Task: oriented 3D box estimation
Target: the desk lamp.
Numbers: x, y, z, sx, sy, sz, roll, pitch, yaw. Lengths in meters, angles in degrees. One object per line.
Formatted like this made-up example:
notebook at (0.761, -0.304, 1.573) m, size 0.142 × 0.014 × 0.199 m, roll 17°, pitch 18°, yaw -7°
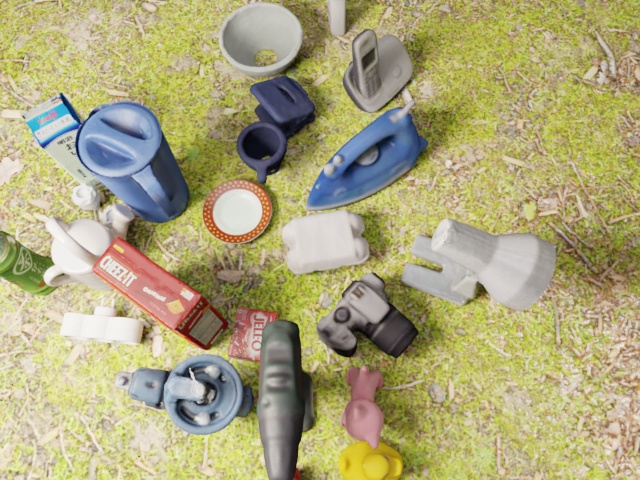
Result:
desk lamp at (0.247, 0.040, 0.926) m, size 0.203 × 0.213 × 0.118 m, roll 19°, pitch 73°, yaw 8°

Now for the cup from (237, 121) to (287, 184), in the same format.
cup at (-0.102, -0.147, 1.062) m, size 0.091 × 0.095 × 0.118 m, roll -4°, pitch 71°, yaw 1°

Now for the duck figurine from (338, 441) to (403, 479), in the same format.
duck figurine at (0.080, 0.352, 0.892) m, size 0.104 × 0.086 × 0.077 m, roll 2°, pitch 71°, yaw 3°

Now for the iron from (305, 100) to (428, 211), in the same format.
iron at (0.075, -0.153, 1.035) m, size 0.258 × 0.141 × 0.118 m, roll -37°, pitch 74°, yaw -10°

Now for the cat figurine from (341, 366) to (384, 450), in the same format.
cat figurine at (0.068, 0.262, 0.907) m, size 0.067 × 0.118 × 0.128 m, roll 3°, pitch 71°, yaw 3°

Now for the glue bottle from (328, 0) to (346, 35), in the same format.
glue bottle at (0.034, -0.490, 1.134) m, size 0.037 × 0.173 × 0.078 m, roll -6°, pitch 71°, yaw 0°

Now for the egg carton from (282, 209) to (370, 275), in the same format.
egg carton at (0.009, 0.004, 1.021) m, size 0.150 × 0.069 × 0.107 m, roll -11°, pitch 71°, yaw -2°

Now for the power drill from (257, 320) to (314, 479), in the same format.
power drill at (-0.051, 0.245, 0.868) m, size 0.075 × 0.208 × 0.229 m, roll -4°, pitch 71°, yaw 1°

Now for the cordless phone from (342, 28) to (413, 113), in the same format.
cordless phone at (0.111, -0.341, 1.075) m, size 0.094 × 0.185 × 0.148 m, roll 39°, pitch 77°, yaw 14°

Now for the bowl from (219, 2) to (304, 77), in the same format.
bowl at (-0.115, -0.390, 1.156) m, size 0.167 × 0.075 × 0.167 m, roll 0°, pitch 71°, yaw 2°

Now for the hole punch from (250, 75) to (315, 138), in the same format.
hole punch at (-0.071, -0.267, 1.104) m, size 0.101 × 0.091 × 0.108 m, roll -38°, pitch 74°, yaw -10°

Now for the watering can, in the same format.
watering can at (-0.391, 0.009, 0.965) m, size 0.100 × 0.194 × 0.173 m, roll 24°, pitch 74°, yaw 10°

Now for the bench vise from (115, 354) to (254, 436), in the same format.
bench vise at (-0.216, 0.238, 0.869) m, size 0.207 × 0.220 × 0.121 m, roll -9°, pitch 71°, yaw -1°

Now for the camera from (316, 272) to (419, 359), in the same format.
camera at (0.085, 0.143, 0.956) m, size 0.136 × 0.101 × 0.143 m, roll 40°, pitch 77°, yaw 14°

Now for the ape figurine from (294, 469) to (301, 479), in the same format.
ape figurine at (-0.047, 0.389, 0.880) m, size 0.076 × 0.092 × 0.078 m, roll -2°, pitch 71°, yaw 1°
